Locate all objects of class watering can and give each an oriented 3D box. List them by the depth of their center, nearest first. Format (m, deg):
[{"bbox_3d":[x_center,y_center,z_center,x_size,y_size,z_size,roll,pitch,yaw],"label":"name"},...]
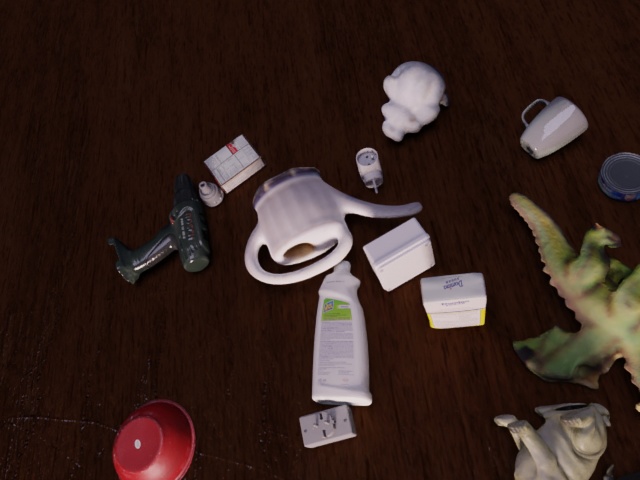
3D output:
[{"bbox_3d":[0.003,-0.050,1.001,0.347,0.102,0.229,-26,59,3],"label":"watering can"}]

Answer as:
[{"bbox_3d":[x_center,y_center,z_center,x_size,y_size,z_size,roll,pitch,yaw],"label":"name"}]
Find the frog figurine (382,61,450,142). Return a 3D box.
[{"bbox_3d":[0.181,-0.289,1.068,0.161,0.121,0.138,-41,80,-19],"label":"frog figurine"}]

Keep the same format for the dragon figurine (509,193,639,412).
[{"bbox_3d":[0.409,0.112,0.821,0.243,0.120,0.416,-48,53,-1],"label":"dragon figurine"}]
